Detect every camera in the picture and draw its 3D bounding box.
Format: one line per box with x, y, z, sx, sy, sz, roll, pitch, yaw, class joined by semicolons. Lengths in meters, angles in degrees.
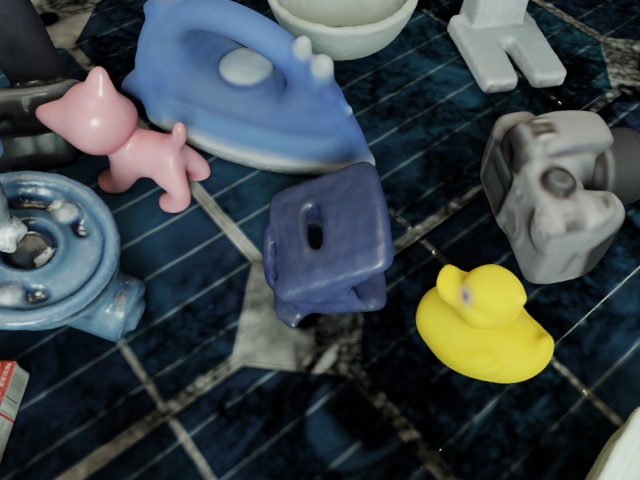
0.225;-0.052;0.490;0.137;0.101;0.143;-7;56;-6;camera

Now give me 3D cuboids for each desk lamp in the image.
0.206;-0.302;0.591;0.118;0.214;0.203;-10;57;-8;desk lamp

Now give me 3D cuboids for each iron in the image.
-0.062;-0.156;0.530;0.257;0.141;0.119;22;58;14;iron

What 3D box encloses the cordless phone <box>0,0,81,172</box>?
-0.293;-0.151;0.495;0.148;0.185;0.094;-13;57;-10;cordless phone

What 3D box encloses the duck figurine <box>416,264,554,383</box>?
0.126;0.055;0.424;0.104;0.086;0.078;28;60;17;duck figurine

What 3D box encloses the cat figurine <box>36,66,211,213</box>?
-0.169;-0.093;0.499;0.127;0.118;0.067;14;57;8;cat figurine

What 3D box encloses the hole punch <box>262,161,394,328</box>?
0.004;0.002;0.454;0.101;0.091;0.108;-4;56;-4;hole punch

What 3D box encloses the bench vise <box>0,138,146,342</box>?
-0.237;-0.006;0.376;0.207;0.220;0.121;-1;56;-2;bench vise

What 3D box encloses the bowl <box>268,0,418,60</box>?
0.023;-0.253;0.638;0.167;0.075;0.167;1;56;-1;bowl
